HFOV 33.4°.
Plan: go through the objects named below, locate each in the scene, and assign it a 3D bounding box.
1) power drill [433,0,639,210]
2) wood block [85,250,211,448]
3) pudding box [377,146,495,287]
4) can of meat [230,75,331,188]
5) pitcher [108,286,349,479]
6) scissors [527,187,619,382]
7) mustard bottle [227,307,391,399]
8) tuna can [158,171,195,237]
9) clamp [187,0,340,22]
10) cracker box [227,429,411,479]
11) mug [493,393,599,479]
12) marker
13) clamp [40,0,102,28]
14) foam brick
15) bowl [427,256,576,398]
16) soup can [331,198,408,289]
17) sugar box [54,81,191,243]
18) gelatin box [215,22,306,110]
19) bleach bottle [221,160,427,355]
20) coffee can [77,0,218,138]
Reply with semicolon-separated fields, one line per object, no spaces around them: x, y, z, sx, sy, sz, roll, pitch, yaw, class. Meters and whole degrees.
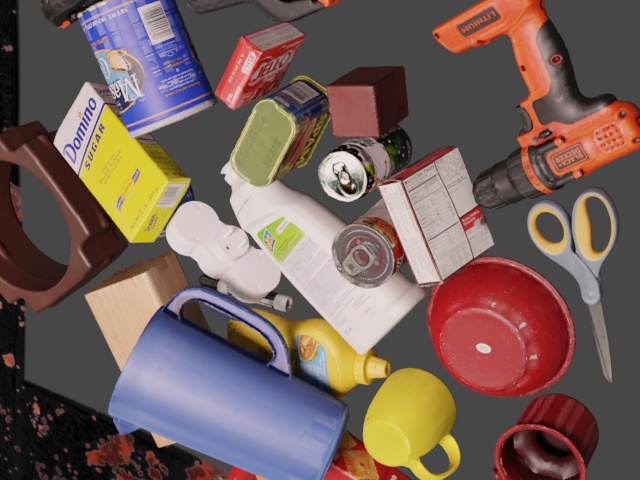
0.182;-0.131;0.979;0.185;0.057;0.187;-26;98;39;power drill
-0.185;0.130;1.279;0.091;0.090;0.206;-19;101;21;wood block
0.115;-0.024;1.040;0.039;0.089;0.113;-11;106;53;pudding box
-0.039;-0.110;1.099;0.057;0.083;0.102;37;125;10;can of meat
-0.091;0.168;1.155;0.243;0.145;0.149;24;141;2;pitcher
0.247;0.042;1.042;0.096;0.016;0.202;12;117;27;scissors
-0.010;0.133;1.207;0.192;0.058;0.096;6;116;28;mustard bottle
-0.189;-0.049;1.245;0.086;0.033;0.086;13;117;25;tuna can
-0.059;-0.275;1.065;0.172;0.039;0.120;14;123;22;clamp
0.002;0.304;1.269;0.214;0.072;0.164;37;126;10;cracker box
0.227;0.215;1.091;0.117;0.081;0.093;-39;89;36;mug
-0.089;0.060;1.245;0.121;0.020;0.020;14;118;24;marker
-0.229;-0.273;1.127;0.210;0.164;0.036;-12;104;60;clamp
0.047;-0.135;1.041;0.051;0.078;0.053;4;113;27;foam brick
0.174;0.100;1.087;0.162;0.055;0.162;12;117;25;bowl
0.064;-0.002;1.075;0.069;0.102;0.068;12;117;25;soup can
-0.226;-0.089;1.203;0.176;0.048;0.093;46;116;24;sugar box
-0.060;-0.177;1.077;0.030;0.089;0.073;39;125;10;gelatin box
-0.008;0.001;1.145;0.251;0.068;0.103;46;126;7;bleach bottle
-0.182;-0.192;1.133;0.103;0.102;0.140;-15;103;34;coffee can
